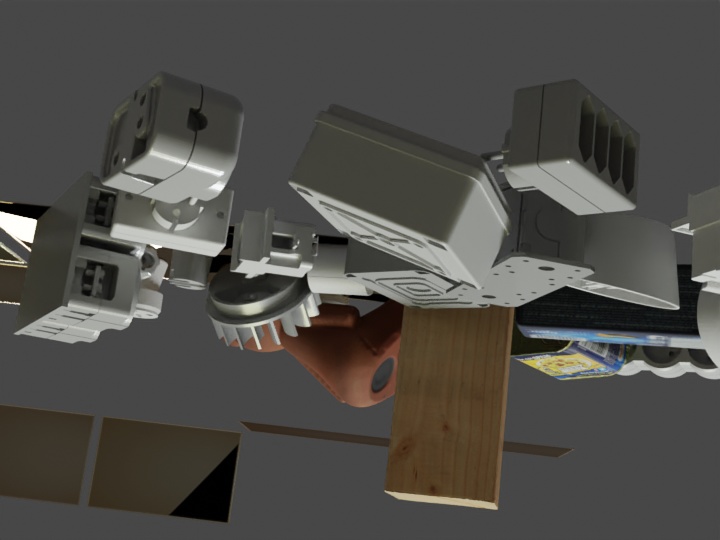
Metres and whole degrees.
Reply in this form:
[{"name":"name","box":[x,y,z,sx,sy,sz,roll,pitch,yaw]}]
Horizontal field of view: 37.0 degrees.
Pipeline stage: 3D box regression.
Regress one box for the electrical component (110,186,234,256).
[{"name":"electrical component","box":[-0.136,-0.047,0.793,0.083,0.047,0.076,11,165,-16]}]

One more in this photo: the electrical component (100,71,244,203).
[{"name":"electrical component","box":[-0.112,-0.076,0.650,0.059,0.053,0.095,15,164,-29]}]

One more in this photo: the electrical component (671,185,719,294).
[{"name":"electrical component","box":[0.277,-0.013,0.699,0.121,0.063,0.079,11,165,-18]}]

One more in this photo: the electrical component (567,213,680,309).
[{"name":"electrical component","box":[0.181,-0.003,0.779,0.099,0.064,0.099,7,166,2]}]

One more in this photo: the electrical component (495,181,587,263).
[{"name":"electrical component","box":[0.109,-0.021,0.749,0.061,0.061,0.096,14,164,-26]}]

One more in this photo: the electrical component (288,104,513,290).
[{"name":"electrical component","box":[0.028,-0.042,0.652,0.109,0.056,0.109,23,173,22]}]

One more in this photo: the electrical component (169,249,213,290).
[{"name":"electrical component","box":[-0.148,-0.009,0.949,0.040,0.046,0.040,7,165,2]}]

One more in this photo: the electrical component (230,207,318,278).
[{"name":"electrical component","box":[-0.070,-0.019,0.884,0.064,0.042,0.081,9,166,-15]}]

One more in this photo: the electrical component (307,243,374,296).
[{"name":"electrical component","box":[0.000,0.000,0.923,0.081,0.043,0.043,3,165,16]}]

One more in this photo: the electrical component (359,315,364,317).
[{"name":"electrical component","box":[-0.001,0.076,1.208,0.138,0.052,0.074,-5,162,39]}]

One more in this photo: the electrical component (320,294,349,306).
[{"name":"electrical component","box":[-0.035,0.056,1.122,0.043,0.062,0.043,6,165,2]}]

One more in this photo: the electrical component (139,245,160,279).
[{"name":"electrical component","box":[-0.219,-0.008,1.015,0.061,0.035,0.035,-3,163,42]}]

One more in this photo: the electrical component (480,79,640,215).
[{"name":"electrical component","box":[0.105,-0.065,0.606,0.076,0.047,0.083,-4,162,38]}]

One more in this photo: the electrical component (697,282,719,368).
[{"name":"electrical component","box":[0.299,0.033,0.791,0.108,0.108,0.060,12,171,-21]}]

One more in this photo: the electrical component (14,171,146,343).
[{"name":"electrical component","box":[-0.230,-0.003,0.895,0.060,0.105,0.186,14,164,-26]}]

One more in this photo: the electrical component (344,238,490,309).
[{"name":"electrical component","box":[0.048,-0.011,0.826,0.078,0.057,0.113,-3,163,34]}]

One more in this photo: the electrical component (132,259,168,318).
[{"name":"electrical component","box":[-0.217,0.017,1.069,0.045,0.055,0.045,6,166,1]}]

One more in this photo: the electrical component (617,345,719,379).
[{"name":"electrical component","box":[0.311,0.082,1.081,0.138,0.052,0.074,0,164,27]}]
